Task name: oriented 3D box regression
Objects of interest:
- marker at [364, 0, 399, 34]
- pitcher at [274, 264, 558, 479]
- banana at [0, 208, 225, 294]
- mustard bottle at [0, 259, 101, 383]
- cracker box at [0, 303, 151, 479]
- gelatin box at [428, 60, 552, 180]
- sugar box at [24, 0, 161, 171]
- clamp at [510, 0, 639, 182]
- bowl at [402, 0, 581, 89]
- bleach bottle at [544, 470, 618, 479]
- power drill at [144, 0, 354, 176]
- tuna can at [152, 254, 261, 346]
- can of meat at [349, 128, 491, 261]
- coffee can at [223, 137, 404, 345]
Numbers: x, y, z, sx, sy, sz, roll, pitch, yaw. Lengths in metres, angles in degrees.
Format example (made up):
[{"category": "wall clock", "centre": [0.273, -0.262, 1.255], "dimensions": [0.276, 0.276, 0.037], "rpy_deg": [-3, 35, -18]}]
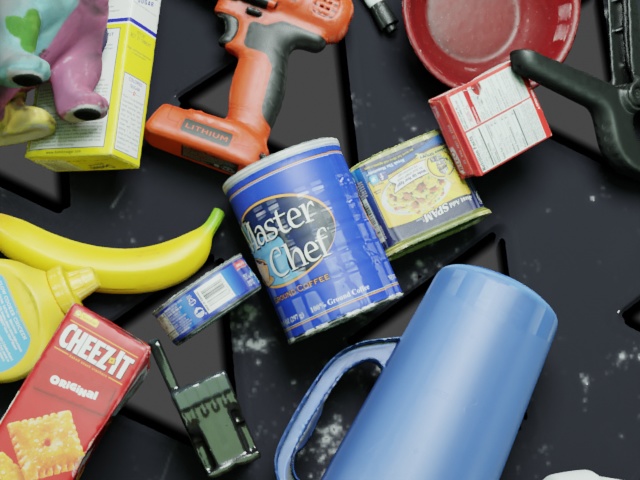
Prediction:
[{"category": "marker", "centre": [0.036, -0.238, 0.956], "dimensions": [0.020, 0.020, 0.121], "rpy_deg": [-29, 85, -12]}, {"category": "pitcher", "centre": [0.084, 0.140, 0.847], "dimensions": [0.149, 0.145, 0.242], "rpy_deg": [40, 70, -37]}, {"category": "banana", "centre": [-0.176, 0.011, 0.876], "dimensions": [0.197, 0.037, 0.069], "rpy_deg": [-1, 66, -9]}, {"category": "mustard bottle", "centre": [-0.261, 0.069, 0.828], "dimensions": [0.191, 0.058, 0.096], "rpy_deg": [-25, 83, -4]}, {"category": "cracker box", "centre": [-0.202, 0.160, 0.779], "dimensions": [0.072, 0.164, 0.213], "rpy_deg": [31, 78, -4]}, {"category": "gelatin box", "centre": [0.142, -0.101, 0.890], "dimensions": [0.089, 0.030, 0.073], "rpy_deg": [-29, 99, -26]}, {"category": "sugar box", "centre": [-0.184, -0.147, 0.877], "dimensions": [0.093, 0.048, 0.176], "rpy_deg": [1, 76, 28]}, {"category": "clamp", "centre": [0.267, -0.136, 0.932], "dimensions": [0.210, 0.036, 0.164], "rpy_deg": [47, 68, -21]}, {"category": "bowl", "centre": [0.143, -0.203, 0.938], "dimensions": [0.162, 0.055, 0.162], "rpy_deg": [-1, 94, -11]}, {"category": "bleach bottle", "centre": [0.263, 0.251, 0.861], "dimensions": [0.250, 0.068, 0.102], "rpy_deg": [17, 76, -15]}, {"category": "power drill", "centre": [-0.083, -0.159, 0.906], "dimensions": [0.184, 0.057, 0.187], "rpy_deg": [21, 79, -1]}, {"category": "tuna can", "centre": [-0.090, 0.048, 0.855], "dimensions": [0.086, 0.086, 0.034], "rpy_deg": [-34, 89, -12]}, {"category": "can of meat", "centre": [0.081, -0.038, 0.910], "dimensions": [0.102, 0.057, 0.084], "rpy_deg": [-23, 82, -12]}, {"category": "coffee can", "centre": [-0.006, 0.001, 0.866], "dimensions": [0.102, 0.103, 0.140], "rpy_deg": [-22, 84, -11]}]
